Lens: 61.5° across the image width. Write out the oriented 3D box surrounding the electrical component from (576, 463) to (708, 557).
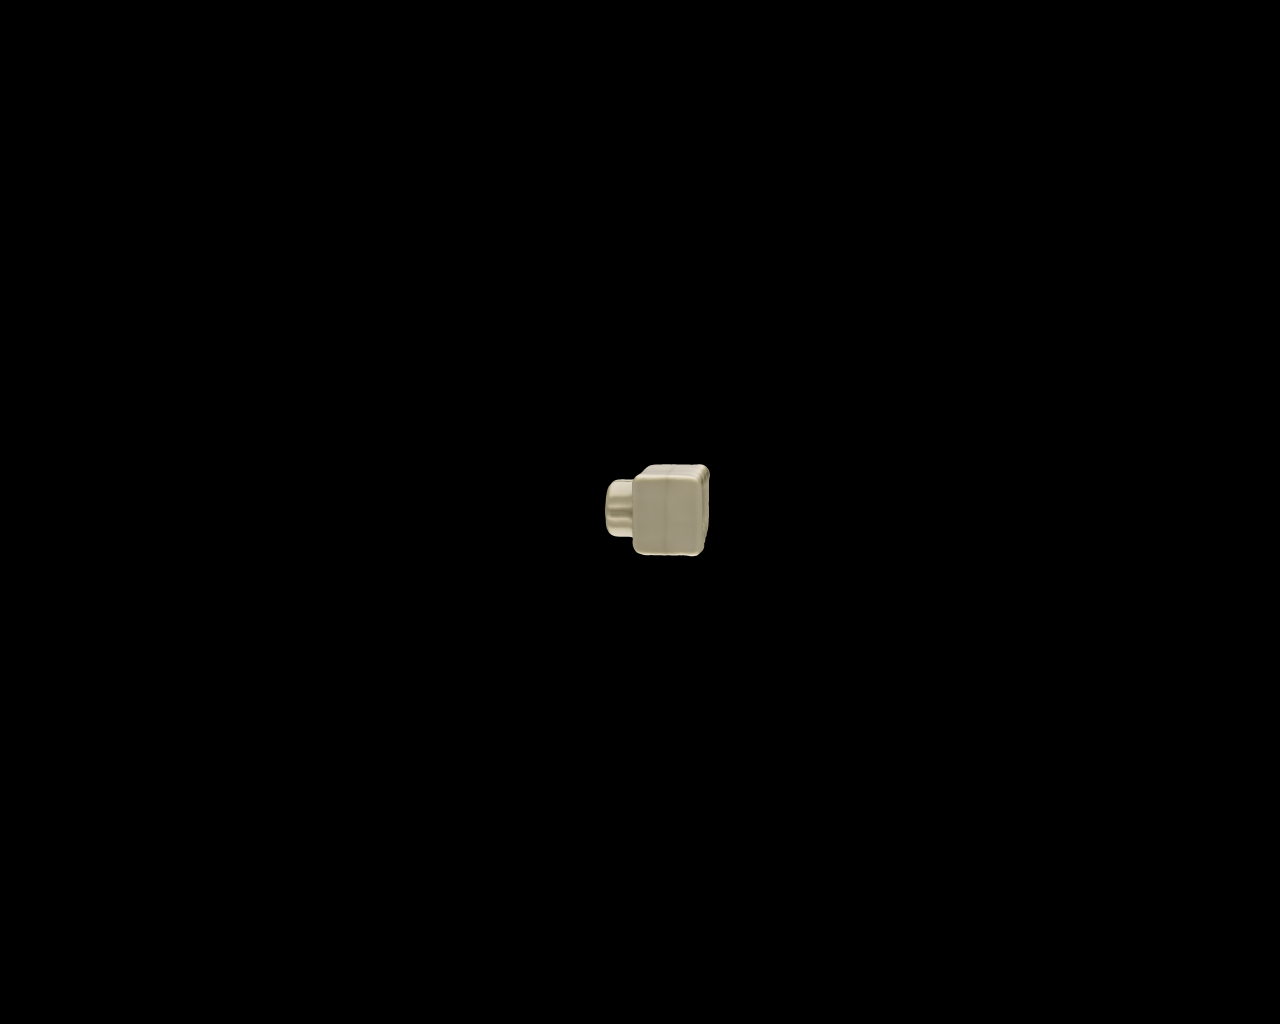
[{"bbox_3d":[0.001,-0.003,0.650,0.077,0.047,0.066,1,9,7],"label":"electrical component"}]
